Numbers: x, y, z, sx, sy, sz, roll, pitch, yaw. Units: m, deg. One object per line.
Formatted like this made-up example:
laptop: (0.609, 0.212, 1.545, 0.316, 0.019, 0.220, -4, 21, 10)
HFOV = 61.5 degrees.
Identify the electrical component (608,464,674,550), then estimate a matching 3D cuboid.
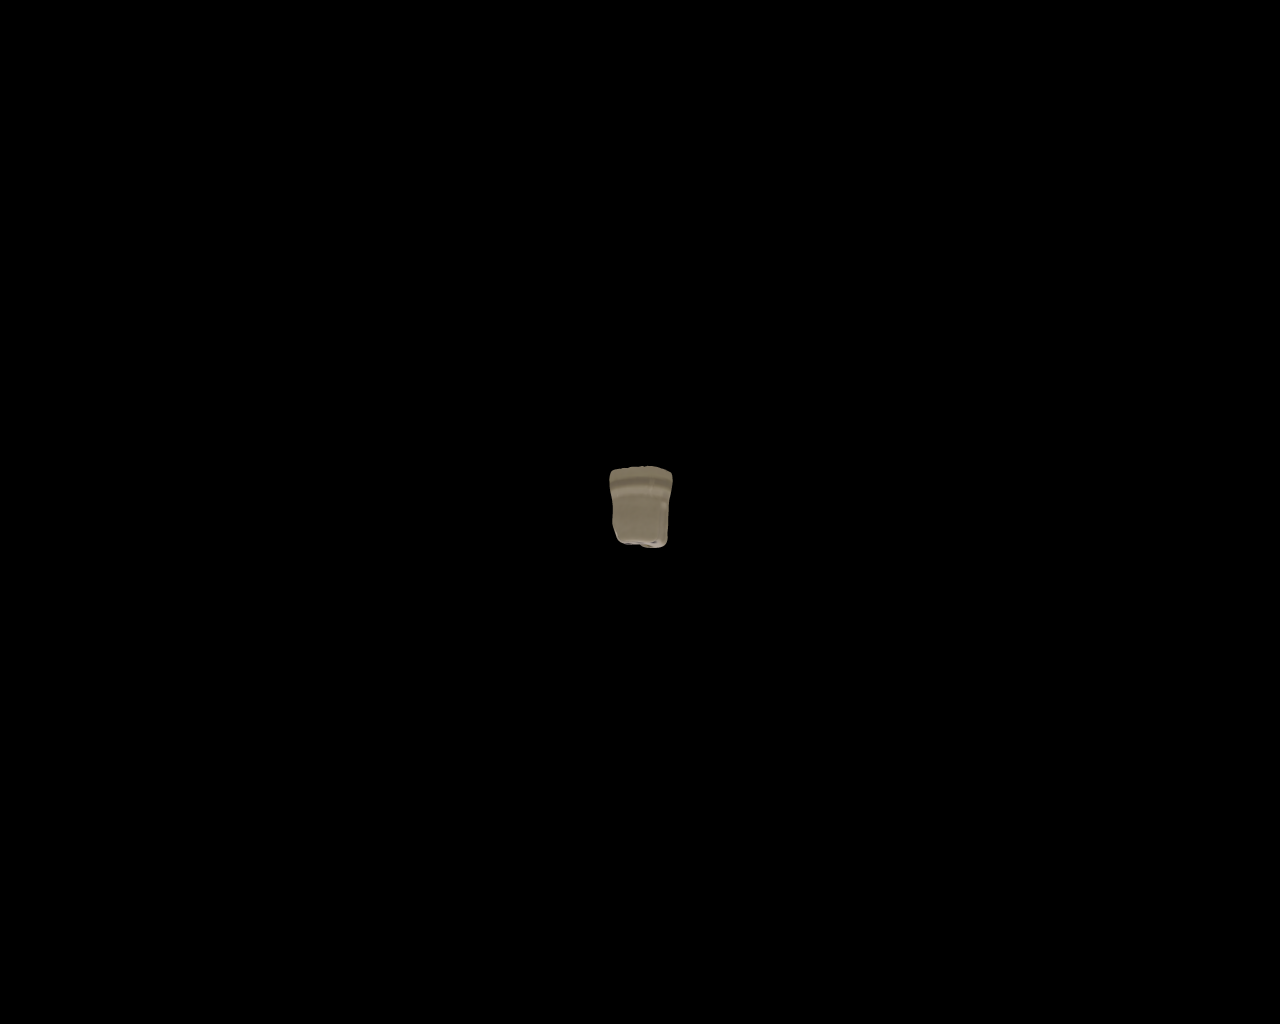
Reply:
electrical component: (0.001, -0.003, 0.650, 0.040, 0.046, 0.040, 0, -12, 0)
